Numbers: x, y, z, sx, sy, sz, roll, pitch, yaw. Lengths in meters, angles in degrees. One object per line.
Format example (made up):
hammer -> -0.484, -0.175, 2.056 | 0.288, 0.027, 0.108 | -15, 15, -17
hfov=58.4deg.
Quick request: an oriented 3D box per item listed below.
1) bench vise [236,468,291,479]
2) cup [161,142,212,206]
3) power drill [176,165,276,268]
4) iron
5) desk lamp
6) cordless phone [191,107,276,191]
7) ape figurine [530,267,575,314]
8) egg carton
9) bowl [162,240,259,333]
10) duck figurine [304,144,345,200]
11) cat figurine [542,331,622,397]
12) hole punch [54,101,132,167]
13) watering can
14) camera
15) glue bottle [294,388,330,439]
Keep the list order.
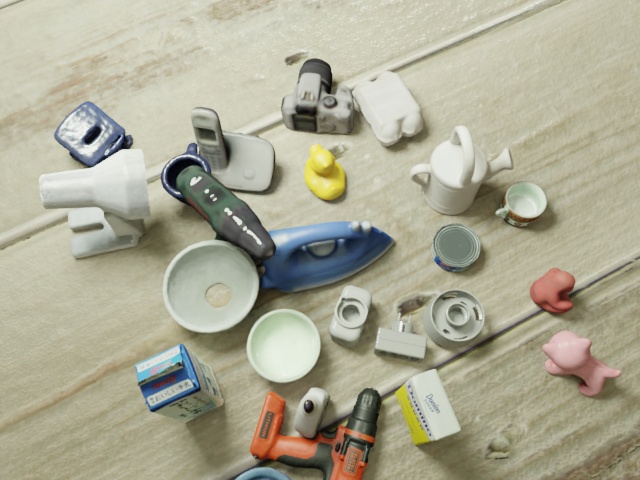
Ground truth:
bench vise -> -0.117, 0.400, 0.802 | 0.207, 0.220, 0.121 | -23, 69, -7
cup -> -0.240, -0.114, 1.076 | 0.091, 0.095, 0.118 | 4, 69, 3
power drill -> -0.146, -0.020, 0.975 | 0.076, 0.208, 0.229 | -43, 73, -14
iron -> 0.009, 0.004, 0.997 | 0.258, 0.141, 0.118 | -13, 68, -3
desk lamp -> -0.374, -0.062, 0.996 | 0.203, 0.213, 0.118 | -14, 68, -3
cordless phone -> -0.159, -0.170, 1.047 | 0.147, 0.185, 0.094 | 7, 69, 5
ape figurine -> 0.407, 0.081, 0.981 | 0.076, 0.092, 0.078 | 9, 69, 6
egg carton -> 0.136, -0.262, 1.137 | 0.107, 0.069, 0.150 | -25, 70, -8
bowl -> -0.184, 0.089, 1.005 | 0.167, 0.075, 0.167 | -1, 68, 2
duck figurine -> 0.008, -0.133, 1.081 | 0.077, 0.086, 0.104 | -22, 69, -7
cat figurine -> 0.418, 0.191, 0.923 | 0.127, 0.118, 0.067 | 28, 72, 12
hole punch -> -0.440, -0.201, 1.119 | 0.101, 0.091, 0.109 | 32, 73, 13
watering can -> 0.251, -0.132, 1.015 | 0.173, 0.194, 0.101 | -25, 70, -8
camera -> 0.001, -0.294, 1.137 | 0.143, 0.101, 0.137 | 6, 69, 4
glue bottle -> -0.013, 0.261, 0.879 | 0.037, 0.173, 0.078 | 22, 71, 11
